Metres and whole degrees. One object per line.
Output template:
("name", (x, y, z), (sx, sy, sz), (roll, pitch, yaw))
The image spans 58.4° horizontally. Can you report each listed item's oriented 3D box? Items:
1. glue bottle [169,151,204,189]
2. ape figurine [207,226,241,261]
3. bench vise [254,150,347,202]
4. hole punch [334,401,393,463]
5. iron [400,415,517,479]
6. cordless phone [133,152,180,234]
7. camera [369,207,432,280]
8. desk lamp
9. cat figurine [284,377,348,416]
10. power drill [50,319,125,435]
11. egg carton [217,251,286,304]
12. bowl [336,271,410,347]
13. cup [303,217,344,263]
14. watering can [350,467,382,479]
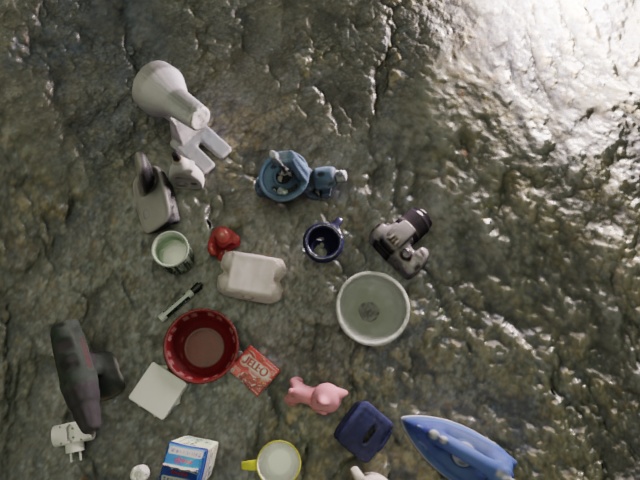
("glue bottle", (-0.310, -0.161, 1.296), (0.078, 0.173, 0.037), (3, 74, -3))
("ape figurine", (-0.220, 0.000, 1.301), (0.078, 0.092, 0.076), (-7, 75, -5))
("bench vise", (-0.047, -0.162, 1.291), (0.207, 0.220, 0.121), (-19, 77, -9))
("hole punch", (0.096, 0.405, 1.213), (0.101, 0.091, 0.109), (36, 75, 6))
("iron", (0.291, 0.442, 1.190), (0.258, 0.141, 0.119), (30, 75, 4))
("cordless phone", (-0.379, -0.105, 1.270), (0.094, 0.185, 0.147), (-19, 77, -8))
("camera", (0.207, -0.004, 1.327), (0.137, 0.101, 0.143), (-41, 81, -13))
("desk lamp", (-0.311, -0.283, 1.309), (0.203, 0.213, 0.118), (41, 76, 7))
("cat figurine", (-0.009, 0.331, 1.211), (0.128, 0.118, 0.067), (13, 74, 0))
("power drill", (-0.463, 0.275, 1.149), (0.076, 0.208, 0.229), (-24, 78, -10))
("egg carton", (-0.154, 0.085, 1.294), (0.150, 0.069, 0.107), (9, 74, -1))
("bowl", (0.115, 0.158, 1.290), (0.167, 0.075, 0.167), (1, 75, -4))
("cup", (0.012, 0.005, 1.314), (0.091, 0.095, 0.118), (33, 75, 6))
("watering can", (0.120, 0.527, 1.127), (0.173, 0.194, 0.101), (32, 75, 5))
